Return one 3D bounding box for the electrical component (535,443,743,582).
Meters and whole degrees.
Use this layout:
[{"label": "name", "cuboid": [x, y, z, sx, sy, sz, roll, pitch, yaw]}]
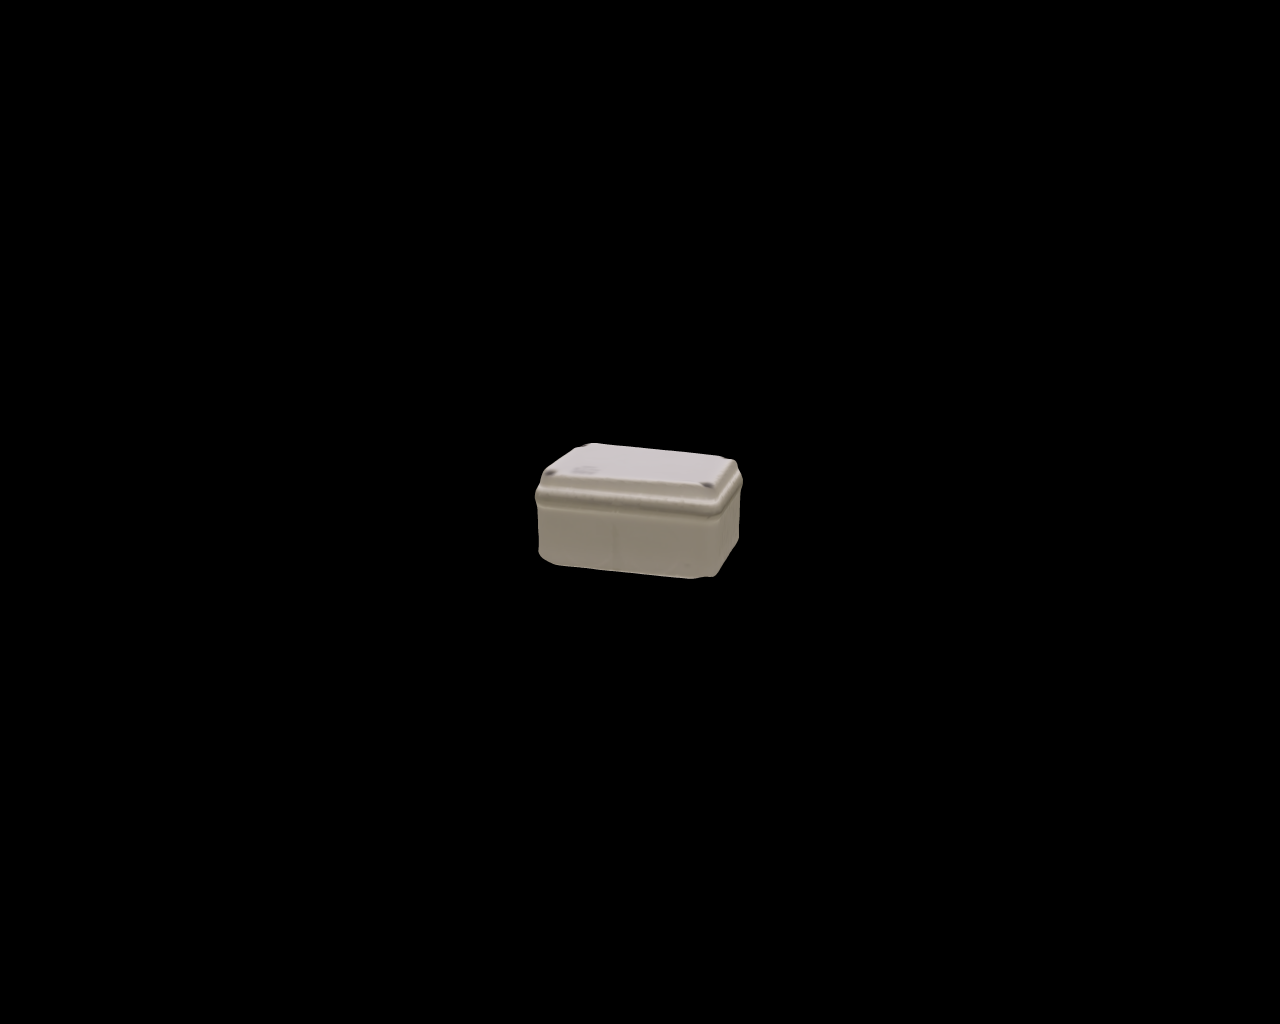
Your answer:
[{"label": "electrical component", "cuboid": [0.001, -0.003, 0.650, 0.113, 0.057, 0.078, 6, 20, 16]}]
